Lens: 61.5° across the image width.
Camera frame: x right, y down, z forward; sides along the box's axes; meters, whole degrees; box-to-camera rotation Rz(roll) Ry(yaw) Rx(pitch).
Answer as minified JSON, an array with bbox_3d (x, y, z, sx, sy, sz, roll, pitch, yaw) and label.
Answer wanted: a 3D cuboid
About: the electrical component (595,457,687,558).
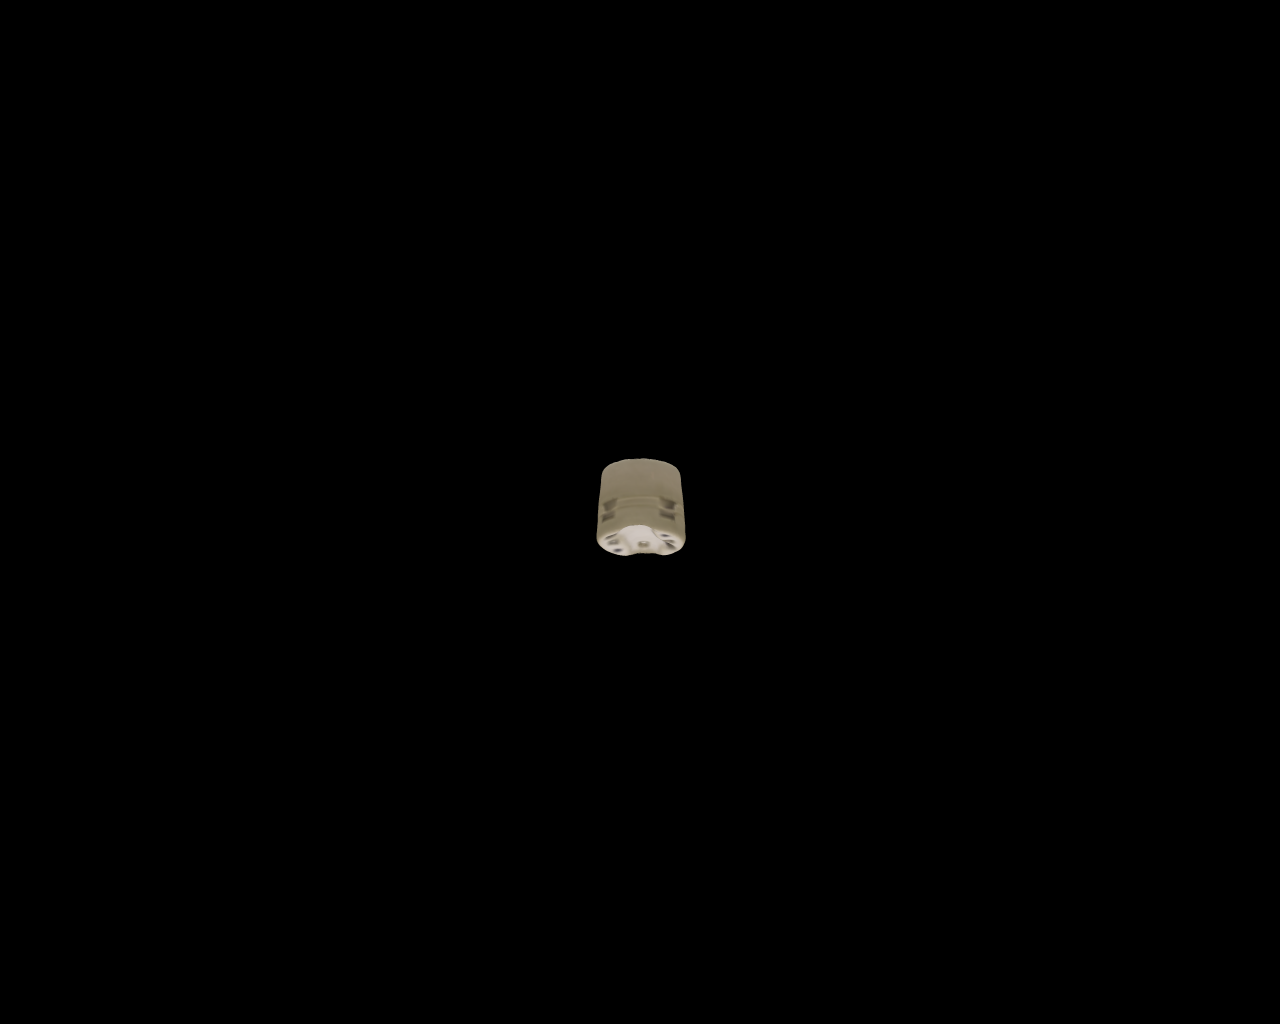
[{"bbox_3d":[0.001,-0.003,0.650,0.055,0.047,0.055,0,-20,0],"label":"electrical component"}]
